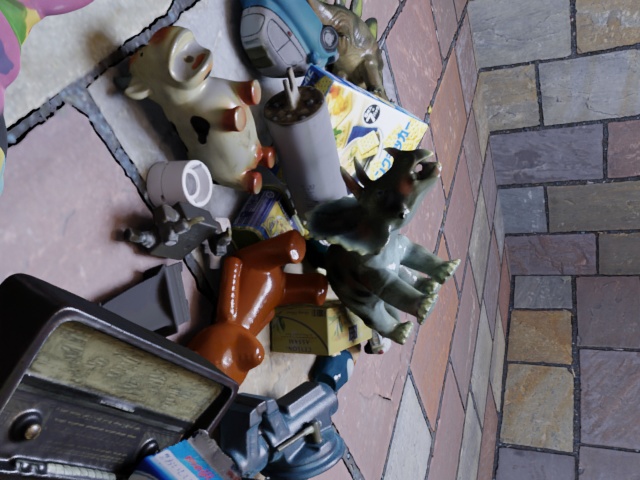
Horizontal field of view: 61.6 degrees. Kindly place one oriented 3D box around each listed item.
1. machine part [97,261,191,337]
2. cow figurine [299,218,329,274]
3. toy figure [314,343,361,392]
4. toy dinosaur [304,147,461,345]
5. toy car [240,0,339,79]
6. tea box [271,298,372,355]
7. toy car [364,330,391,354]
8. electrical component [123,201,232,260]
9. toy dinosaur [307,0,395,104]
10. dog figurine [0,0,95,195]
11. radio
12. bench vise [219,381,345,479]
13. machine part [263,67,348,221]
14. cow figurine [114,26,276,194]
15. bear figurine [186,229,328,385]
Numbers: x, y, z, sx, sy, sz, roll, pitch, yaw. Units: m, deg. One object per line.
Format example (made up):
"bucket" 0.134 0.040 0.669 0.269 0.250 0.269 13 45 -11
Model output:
"machine part" -0.177 0.069 0.531 0.139 0.039 0.084 -20 111 -64
"cow figurine" -0.004 -0.003 0.858 0.167 0.068 0.098 48 52 -51
"toy figure" 0.037 0.207 0.934 0.064 0.058 0.154 -61 171 30
"toy dinosaur" 0.068 0.040 0.726 0.131 0.192 0.404 -50 168 -23
"toy car" -0.054 -0.279 0.739 0.161 0.109 0.103 47 63 -42
"tea box" 0.007 0.129 0.830 0.169 0.098 0.068 -1 88 -62
"toy car" 0.095 0.148 0.985 0.202 0.056 0.073 -105 -179 -82
"electrical component" -0.140 -0.006 0.557 0.045 0.078 0.102 56 10 23
"toy dinosaur" 0.066 -0.335 0.986 0.470 0.105 0.198 44 46 -60
"dog figurine" -0.234 -0.118 0.359 0.219 0.109 0.191 -59 137 -52
"radio" -0.178 0.132 0.437 0.131 0.073 0.229 -58 143 -12
"bench vise" -0.045 0.301 0.693 0.223 0.129 0.240 -25 106 -59
"machine part" -0.014 -0.103 0.682 0.242 0.079 0.079 75 27 -47
"cow figurine" -0.129 -0.139 0.576 0.194 0.127 0.085 76 26 -53
"bear figurine" -0.081 0.095 0.626 0.196 0.132 0.120 -74 146 -44
